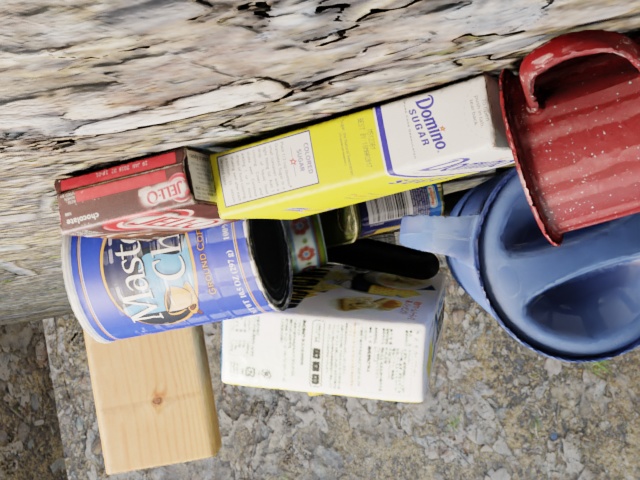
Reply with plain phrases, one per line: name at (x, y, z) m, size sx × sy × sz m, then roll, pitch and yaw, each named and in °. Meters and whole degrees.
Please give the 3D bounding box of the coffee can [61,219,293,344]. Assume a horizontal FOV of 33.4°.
coffee can at (-0.101, 0.014, 0.779) m, size 0.140 × 0.103 × 0.102 m, roll -11°, pitch 176°, yaw 13°

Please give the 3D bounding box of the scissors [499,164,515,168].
scissors at (0.136, -0.069, 0.831) m, size 0.096 × 0.016 × 0.201 m, roll -15°, pitch 175°, yaw 39°

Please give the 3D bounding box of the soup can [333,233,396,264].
soup can at (0.045, 0.006, 1.091) m, size 0.068 × 0.102 × 0.068 m, roll -10°, pitch 176°, yaw -1°

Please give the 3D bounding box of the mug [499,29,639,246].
mug at (0.136, -0.059, 0.512) m, size 0.082 × 0.093 × 0.117 m, roll -17°, pitch 139°, yaw 22°

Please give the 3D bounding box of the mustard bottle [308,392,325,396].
mustard bottle at (-0.020, 0.063, 1.090) m, size 0.058 × 0.191 × 0.096 m, roll -12°, pitch 176°, yaw 24°

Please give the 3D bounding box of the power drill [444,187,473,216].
power drill at (0.177, -0.038, 1.146) m, size 0.187 × 0.057 × 0.184 m, roll -13°, pitch 173°, yaw 4°

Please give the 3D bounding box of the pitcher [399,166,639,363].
pitcher at (0.147, 0.003, 0.763) m, size 0.145 × 0.149 × 0.243 m, roll -39°, pitch -178°, yaw 0°

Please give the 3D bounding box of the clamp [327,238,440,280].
clamp at (-0.006, 0.001, 0.954) m, size 0.209 × 0.036 × 0.165 m, roll -6°, pitch -155°, yaw -22°

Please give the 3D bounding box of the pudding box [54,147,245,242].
pudding box at (-0.097, -0.026, 0.666) m, size 0.090 × 0.039 × 0.113 m, roll -11°, pitch 176°, yaw 18°

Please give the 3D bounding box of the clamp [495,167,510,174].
clamp at (0.258, -0.062, 0.986) m, size 0.171 × 0.039 × 0.120 m, roll 7°, pitch 170°, yaw -43°

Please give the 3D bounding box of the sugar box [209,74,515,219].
sugar box at (0.034, -0.049, 0.619) m, size 0.176 × 0.048 × 0.093 m, roll -10°, pitch 177°, yaw 30°

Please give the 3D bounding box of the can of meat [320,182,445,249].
can of meat at (0.045, -0.030, 0.884) m, size 0.083 × 0.057 × 0.102 m, roll -11°, pitch 178°, yaw -20°

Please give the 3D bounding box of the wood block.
wood block at (-0.144, 0.080, 0.889) m, size 0.091 × 0.206 × 0.090 m, roll -9°, pitch 176°, yaw -3°
